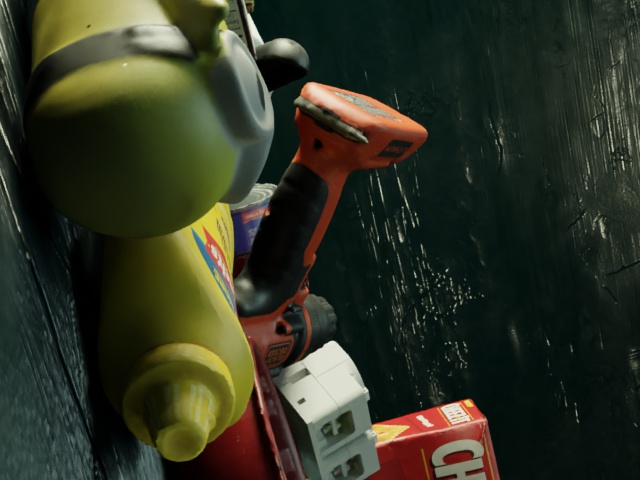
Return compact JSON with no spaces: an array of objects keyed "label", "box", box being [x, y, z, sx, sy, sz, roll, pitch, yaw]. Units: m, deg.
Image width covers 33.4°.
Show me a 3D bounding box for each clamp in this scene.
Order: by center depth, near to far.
[{"label":"clamp","box":[-0.074,-0.075,0.665,0.165,0.036,0.210,-60,-154,17]}]

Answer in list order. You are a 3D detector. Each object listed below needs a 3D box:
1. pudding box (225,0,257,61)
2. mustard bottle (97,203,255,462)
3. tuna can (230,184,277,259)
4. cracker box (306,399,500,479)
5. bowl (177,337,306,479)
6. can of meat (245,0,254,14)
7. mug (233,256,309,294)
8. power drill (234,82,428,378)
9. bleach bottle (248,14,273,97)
[{"label":"pudding box","box":[-0.087,-0.134,0.534,0.039,0.090,0.113,-107,-176,-67]},{"label":"mustard bottle","box":[-0.061,0.027,0.448,0.191,0.058,0.096,-107,-175,-62]},{"label":"tuna can","box":[-0.067,-0.011,0.731,0.086,0.086,0.034,-112,-170,-76]},{"label":"cracker box","box":[0.055,0.249,0.936,0.072,0.213,0.164,-121,-163,-81]},{"label":"bowl","box":[-0.037,0.136,0.567,0.162,0.055,0.162,163,-91,-89]},{"label":"can of meat","box":[-0.092,-0.164,0.608,0.057,0.102,0.084,-136,-146,-85]},{"label":"mug","box":[-0.060,0.056,0.805,0.081,0.093,0.117,-79,-168,-83]},{"label":"power drill","box":[-0.004,0.001,0.667,0.188,0.057,0.184,-63,161,12]},{"label":"bleach bottle","box":[-0.106,-0.217,0.894,0.251,0.068,0.102,61,-9,25]}]
